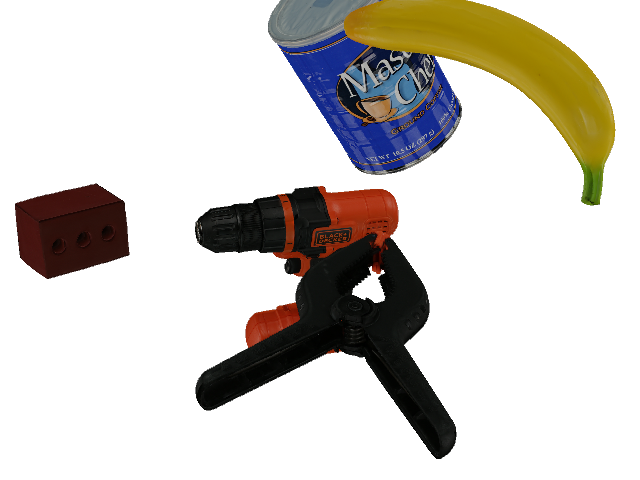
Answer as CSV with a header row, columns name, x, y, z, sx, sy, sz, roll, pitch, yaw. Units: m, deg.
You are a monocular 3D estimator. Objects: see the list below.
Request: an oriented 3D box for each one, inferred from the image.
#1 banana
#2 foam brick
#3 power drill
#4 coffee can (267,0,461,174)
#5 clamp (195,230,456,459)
name,x,y,z,sx,sy,sz,roll,pitch,yaw
banana,0.105,-0.105,0.645,0.198,0.069,0.037,38,-1,19
foam brick,-0.208,-0.009,0.892,0.078,0.053,0.051,-18,31,-32
power drill,-0.027,0.033,0.992,0.184,0.057,0.188,-5,-44,-14
coffee can,0.037,-0.137,0.842,0.103,0.102,0.140,0,-42,40
clamp,0.031,0.064,0.726,0.165,0.036,0.209,15,36,15
